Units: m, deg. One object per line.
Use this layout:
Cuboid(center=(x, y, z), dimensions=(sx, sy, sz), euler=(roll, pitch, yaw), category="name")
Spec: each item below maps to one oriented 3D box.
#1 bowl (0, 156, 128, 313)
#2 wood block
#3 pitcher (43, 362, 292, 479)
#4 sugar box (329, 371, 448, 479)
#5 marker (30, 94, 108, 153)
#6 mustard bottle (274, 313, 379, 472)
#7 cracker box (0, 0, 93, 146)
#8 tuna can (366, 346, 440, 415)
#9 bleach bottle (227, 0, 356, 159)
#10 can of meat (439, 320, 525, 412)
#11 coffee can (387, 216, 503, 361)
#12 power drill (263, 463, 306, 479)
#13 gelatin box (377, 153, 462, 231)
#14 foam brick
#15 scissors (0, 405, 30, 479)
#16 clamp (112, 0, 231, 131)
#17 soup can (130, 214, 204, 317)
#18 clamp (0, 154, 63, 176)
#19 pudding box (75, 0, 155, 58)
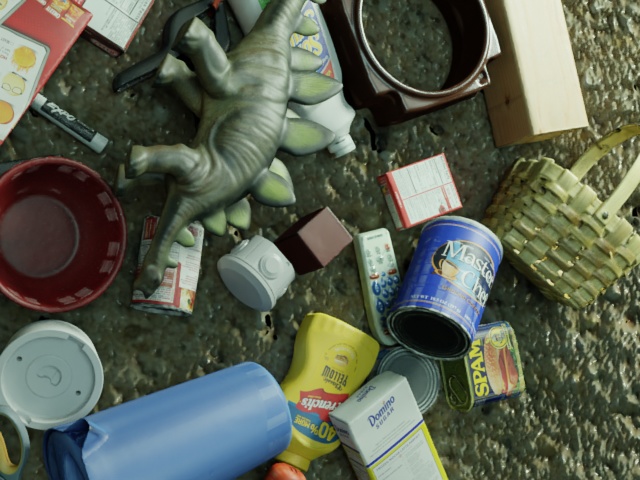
Cuboid(center=(-0.286, -0.005, 1.118), dimensions=(0.161, 0.055, 0.162), euler=(1, 88, -33), category="bowl")
Cuboid(center=(0.262, -0.232, 1.371), dimensions=(0.090, 0.091, 0.206), euler=(-11, 88, -24), category="wood block")
Cuboid(center=(-0.154, 0.224, 1.114), dimensions=(0.242, 0.149, 0.145), euler=(-19, 84, -33), category="pitcher")
Cuboid(center=(0.083, 0.246, 1.228), dimensions=(0.093, 0.048, 0.176), euler=(-34, 115, -24), category="sugar box")
Cuboid(center=(-0.286, -0.136, 1.163), dimensions=(0.121, 0.020, 0.020), euler=(35, 71, -16), category="marker")
Cuboid(center=(-0.006, 0.186, 1.219), dimensions=(0.096, 0.058, 0.191), euler=(29, 73, -23), category="mustard bottle")
Cuboid(center=(-0.359, -0.191, 1.083), dimensions=(0.164, 0.072, 0.213), euler=(35, 65, -15), category="cracker box")
Cuboid(center=(0.099, 0.169, 1.279), dimensions=(0.086, 0.034, 0.086), euler=(3, 82, -23), category="tuna can")
Cuboid(center=(-0.021, -0.218, 1.265), dimensions=(0.102, 0.068, 0.251), euler=(-30, 98, -23), category="bleach bottle")
Cuboid(center=(0.198, 0.153, 1.312), dimensions=(0.083, 0.058, 0.102), euler=(-8, 87, -26), category="can of meat")
Cuboid(center=(0.148, 0.056, 1.259), dimensions=(0.102, 0.103, 0.140), euler=(35, 55, -15), category="coffee can")
Cuboid(center=(-0.019, 0.358, 1.179), dimensions=(0.187, 0.057, 0.184), euler=(28, 93, -22), category="power drill")
Cuboid(center=(0.124, -0.059, 1.323), dimensions=(0.089, 0.030, 0.073), euler=(-20, 90, -24), category="gelatin box")
Cuboid(center=(-0.008, 0.002, 1.232), dimensions=(0.053, 0.078, 0.051), euler=(-42, 98, -23), category="foam brick")
Cuboid(center=(-0.328, 0.264, 1.089), dimensions=(0.096, 0.016, 0.202), euler=(0, 105, 9), category="scissors")
Cuboid(center=(-0.144, -0.201, 1.221), dimensions=(0.120, 0.039, 0.171), euler=(38, 70, -15), category="clamp")
Cuboid(center=(-0.166, 0.028, 1.166), dimensions=(0.068, 0.069, 0.102), euler=(11, 79, -22), category="soup can")
Cuboid(center=(-0.379, -0.066, 1.105), dimensions=(0.164, 0.036, 0.210), euler=(36, 67, -15), category="clamp")
Cuboid(center=(-0.248, -0.271, 1.188), dimensions=(0.113, 0.039, 0.090), euler=(33, 71, -18), category="pudding box")
